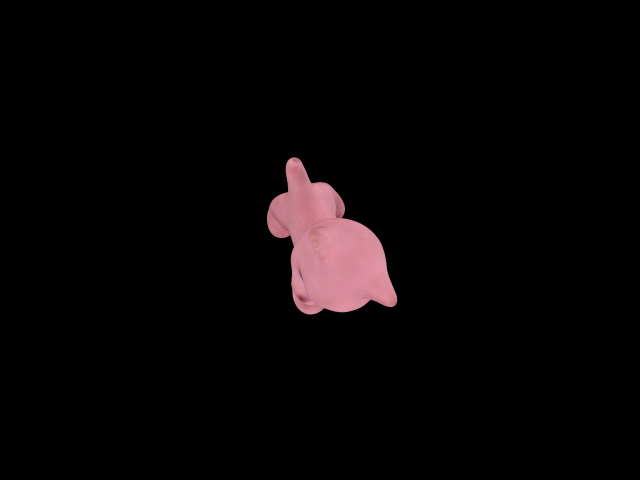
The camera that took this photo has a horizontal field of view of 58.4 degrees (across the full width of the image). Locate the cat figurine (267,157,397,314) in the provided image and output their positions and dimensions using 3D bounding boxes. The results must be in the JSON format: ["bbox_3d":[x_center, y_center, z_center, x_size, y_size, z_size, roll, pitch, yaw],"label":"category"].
[{"bbox_3d":[0.004,0.001,0.400,0.067,0.118,0.127,-21,72,-7],"label":"cat figurine"}]
